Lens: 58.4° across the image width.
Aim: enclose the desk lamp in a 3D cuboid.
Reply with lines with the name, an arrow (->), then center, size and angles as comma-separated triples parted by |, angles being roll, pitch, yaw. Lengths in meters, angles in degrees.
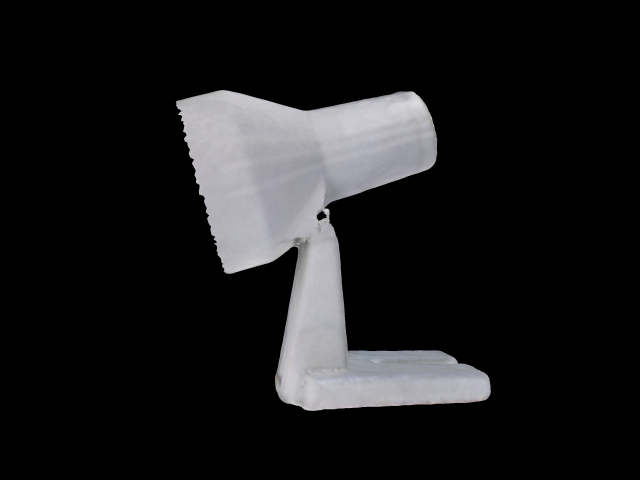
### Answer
desk lamp -> 0.004, 0.001, 0.400 | 0.203, 0.213, 0.118 | 0, 0, -9
